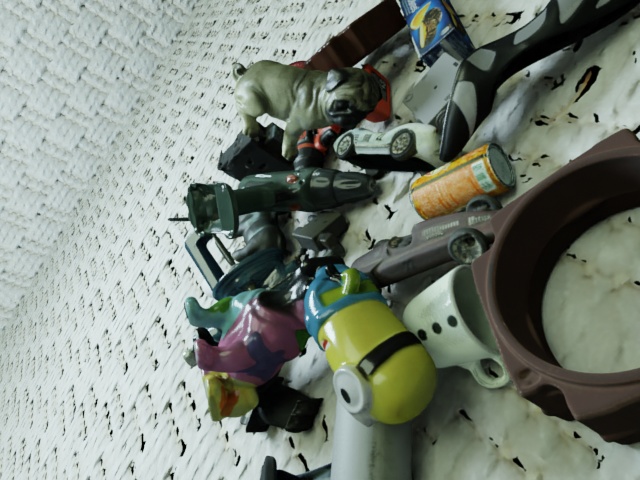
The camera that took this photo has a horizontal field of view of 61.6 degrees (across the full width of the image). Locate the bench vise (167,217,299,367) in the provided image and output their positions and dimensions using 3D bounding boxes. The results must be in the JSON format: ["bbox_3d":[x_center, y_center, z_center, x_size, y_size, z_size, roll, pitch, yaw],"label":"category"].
[{"bbox_3d":[-0.135,0.068,0.790,0.223,0.129,0.241,-41,73,16],"label":"bench vise"}]

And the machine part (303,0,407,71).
[{"bbox_3d":[0.058,-0.313,0.867,0.179,0.056,0.179,-36,11,8],"label":"machine part"}]

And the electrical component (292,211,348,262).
[{"bbox_3d":[0.000,-0.003,0.779,0.078,0.045,0.102,-43,27,-28],"label":"electrical component"}]

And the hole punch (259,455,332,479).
[{"bbox_3d":[-0.023,0.292,0.553,0.115,0.092,0.142,110,160,-47],"label":"hole punch"}]

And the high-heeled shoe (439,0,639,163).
[{"bbox_3d":[0.231,-0.181,0.573,0.145,0.086,0.248,22,93,19],"label":"high-heeled shoe"}]

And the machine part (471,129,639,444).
[{"bbox_3d":[0.227,0.029,0.403,0.201,0.087,0.201,-38,40,29],"label":"machine part"}]

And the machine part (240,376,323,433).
[{"bbox_3d":[-0.055,0.213,0.687,0.139,0.039,0.084,-11,48,52],"label":"machine part"}]

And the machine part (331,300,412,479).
[{"bbox_3d":[0.053,0.173,0.533,0.079,0.079,0.243,-27,46,41],"label":"machine part"}]

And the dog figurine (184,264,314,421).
[{"bbox_3d":[-0.045,0.118,0.660,0.109,0.219,0.191,-117,18,-53],"label":"dog figurine"}]

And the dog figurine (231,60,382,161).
[{"bbox_3d":[-0.025,-0.213,0.746,0.191,0.172,0.121,-22,47,56],"label":"dog figurine"}]

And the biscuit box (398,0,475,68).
[{"bbox_3d":[0.165,-0.315,0.779,0.059,0.062,0.203,-37,39,30],"label":"biscuit box"}]

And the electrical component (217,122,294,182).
[{"bbox_3d":[-0.101,-0.149,0.962,0.134,0.115,0.058,-33,43,38],"label":"electrical component"}]

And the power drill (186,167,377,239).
[{"bbox_3d":[-0.065,-0.062,0.750,0.232,0.207,0.085,4,111,42],"label":"power drill"}]

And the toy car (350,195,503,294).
[{"bbox_3d":[0.110,0.008,0.581,0.202,0.053,0.089,-28,11,42],"label":"toy car"}]

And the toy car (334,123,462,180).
[{"bbox_3d":[0.095,-0.116,0.707,0.202,0.073,0.056,14,79,56],"label":"toy car"}]

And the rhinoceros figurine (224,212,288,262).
[{"bbox_3d":[-0.104,-0.030,0.911,0.112,0.073,0.190,-48,35,21],"label":"rhinoceros figurine"}]

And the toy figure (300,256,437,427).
[{"bbox_3d":[0.038,0.084,0.498,0.089,0.082,0.180,-36,43,11],"label":"toy figure"}]
